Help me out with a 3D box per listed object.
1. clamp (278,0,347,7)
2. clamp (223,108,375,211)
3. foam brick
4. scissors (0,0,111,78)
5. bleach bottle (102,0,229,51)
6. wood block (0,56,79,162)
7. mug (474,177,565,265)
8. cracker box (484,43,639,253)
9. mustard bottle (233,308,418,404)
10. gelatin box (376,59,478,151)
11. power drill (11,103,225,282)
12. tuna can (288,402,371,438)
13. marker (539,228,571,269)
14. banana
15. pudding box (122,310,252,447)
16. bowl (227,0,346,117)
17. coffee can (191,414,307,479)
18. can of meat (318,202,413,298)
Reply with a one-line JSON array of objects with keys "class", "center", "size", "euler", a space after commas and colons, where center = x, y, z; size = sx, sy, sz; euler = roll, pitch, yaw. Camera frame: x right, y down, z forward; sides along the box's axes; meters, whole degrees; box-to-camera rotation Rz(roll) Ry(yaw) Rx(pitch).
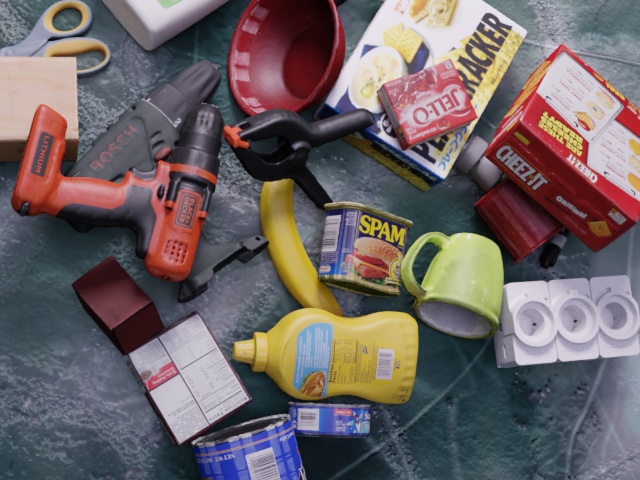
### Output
[{"class": "clamp", "center": [0.023, -0.328, 1.215], "size": [0.210, 0.036, 0.165], "euler": [-32, 59, 0]}, {"class": "clamp", "center": [-0.027, -0.085, 1.112], "size": [0.171, 0.039, 0.120], "euler": [0, 114, -33]}, {"class": "foam brick", "center": [-0.204, 0.066, 1.077], "size": [0.053, 0.051, 0.078], "euler": [-36, 58, -17]}, {"class": "scissors", "center": [-0.325, -0.214, 1.140], "size": [0.201, 0.016, 0.096], "euler": [1, 77, -13]}, {"class": "bleach bottle", "center": [-0.119, -0.317, 1.186], "size": [0.250, 0.068, 0.102], "euler": [-39, 87, -20]}, {"class": "wood block", "center": [-0.351, -0.130, 1.078], "size": [0.206, 0.091, 0.090], "euler": [-2, 81, -14]}, {"class": "mug", "center": [0.234, -0.036, 1.203], "size": [0.081, 0.093, 0.117], "euler": [52, 45, 6]}, {"class": "cracker box", "center": [0.286, -0.107, 1.184], "size": [0.164, 0.072, 0.213], "euler": [40, 40, -3]}, {"class": "mustard bottle", "center": [0.004, 0.121, 1.124], "size": [0.191, 0.058, 0.096], "euler": [3, 101, -12]}, {"class": "gelatin box", "center": [0.116, -0.146, 1.150], "size": [0.089, 0.030, 0.073], "euler": [-22, 85, -16]}, {"class": "power drill", "center": [-0.192, -0.068, 1.035], "size": [0.187, 0.057, 0.184], "euler": [17, 73, -16]}, {"class": "tuna can", "center": [0.009, 0.186, 1.101], "size": [0.086, 0.086, 0.034], "euler": [4, 81, -13]}, {"class": "marker", "center": [0.287, -0.019, 1.242], "size": [0.020, 0.020, 0.121], "euler": [32, 74, -5]}, {"class": "banana", "center": [-0.026, 0.001, 1.155], "size": [0.069, 0.037, 0.198], "euler": [-10, 82, -16]}, {"class": "pudding box", "center": [-0.137, 0.143, 1.101], "size": [0.090, 0.039, 0.113], "euler": [-30, 89, -17]}, {"class": "bowl", "center": [-0.026, -0.201, 1.157], "size": [0.055, 0.162, 0.162], "euler": [13, 73, -48]}, {"class": "coffee can", "center": [-0.060, 0.255, 1.056], "size": [0.102, 0.103, 0.140], "euler": [-15, 88, -16]}, {"class": "can of meat", "center": [0.047, 0.012, 1.146], "size": [0.101, 0.058, 0.084], "euler": [17, 76, -40]}]
